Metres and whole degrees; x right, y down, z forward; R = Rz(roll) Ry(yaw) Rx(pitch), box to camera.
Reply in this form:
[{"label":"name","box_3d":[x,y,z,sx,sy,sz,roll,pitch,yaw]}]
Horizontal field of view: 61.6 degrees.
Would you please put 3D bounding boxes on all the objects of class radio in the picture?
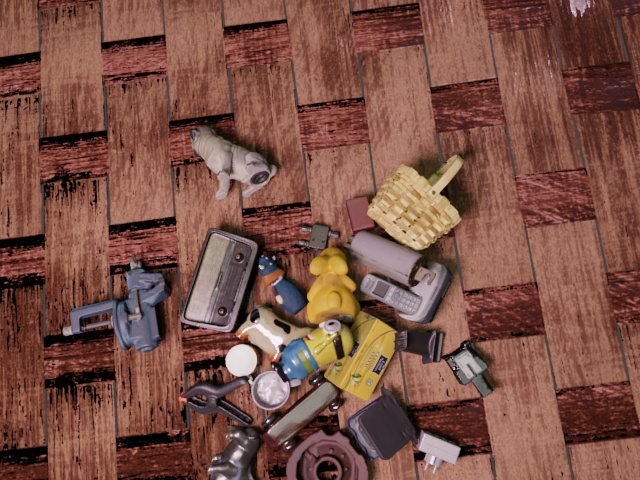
[{"label":"radio","box_3d":[-0.225,0.099,1.252,0.131,0.073,0.229,15,81,6]}]

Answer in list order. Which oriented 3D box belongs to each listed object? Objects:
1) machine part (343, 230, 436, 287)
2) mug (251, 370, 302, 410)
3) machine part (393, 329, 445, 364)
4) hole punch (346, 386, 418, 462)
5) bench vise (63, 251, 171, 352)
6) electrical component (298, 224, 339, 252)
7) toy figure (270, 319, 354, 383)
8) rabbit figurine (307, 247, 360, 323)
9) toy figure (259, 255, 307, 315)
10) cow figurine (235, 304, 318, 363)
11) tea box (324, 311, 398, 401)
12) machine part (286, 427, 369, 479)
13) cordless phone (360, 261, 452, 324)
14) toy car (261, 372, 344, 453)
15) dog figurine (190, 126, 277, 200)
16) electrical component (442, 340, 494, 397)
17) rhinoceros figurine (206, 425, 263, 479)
[{"label":"machine part","box_3d":[0.153,0.039,1.209,0.244,0.079,0.079,24,80,37]},{"label":"mug","box_3d":[-0.094,0.322,1.188,0.110,0.107,0.081,-22,80,-6]},{"label":"machine part","box_3d":[0.224,0.233,1.198,0.139,0.039,0.084,18,85,-32]},{"label":"hole punch","box_3d":[0.133,0.412,1.182,0.116,0.092,0.142,-26,75,-33]},{"label":"bench vise","box_3d":[-0.465,0.159,1.230,0.241,0.129,0.223,-13,80,-7]},{"label":"electrical component","box_3d":[-0.003,-0.004,1.287,0.094,0.021,0.063,10,80,4]},{"label":"toy figure","box_3d":[-0.013,0.236,1.136,0.180,0.089,0.082,-34,36,-9]},{"label":"rabbit figurine","box_3d":[0.022,0.090,1.217,0.122,0.162,0.173,-3,60,11]},{"label":"toy figure","box_3d":[-0.095,0.104,1.251,0.058,0.064,0.154,-42,80,15]},{"label":"cow figurine","box_3d":[-0.080,0.219,1.222,0.195,0.085,0.127,34,89,9]},{"label":"tea box","box_3d":[0.097,0.256,1.190,0.098,0.068,0.169,33,81,-32]},{"label":"machine part","box_3d":[0.017,0.503,1.176,0.179,0.056,0.179,-1,79,4]},{"label":"cordless phone","box_3d":[0.196,0.100,1.237,0.184,0.088,0.146,24,81,22]},{"label":"toy car","box_3d":[-0.040,0.385,1.201,0.202,0.053,0.089,-40,91,-9]},{"label":"dog figurine","box_3d":[-0.213,-0.210,1.306,0.172,0.121,0.191,-6,57,-32]},{"label":"electrical component","box_3d":[0.339,0.291,1.204,0.075,0.047,0.119,-38,81,-4]},{"label":"rhinoceros figurine","box_3d":[-0.188,0.503,1.181,0.112,0.073,0.190,21,79,-5]}]
